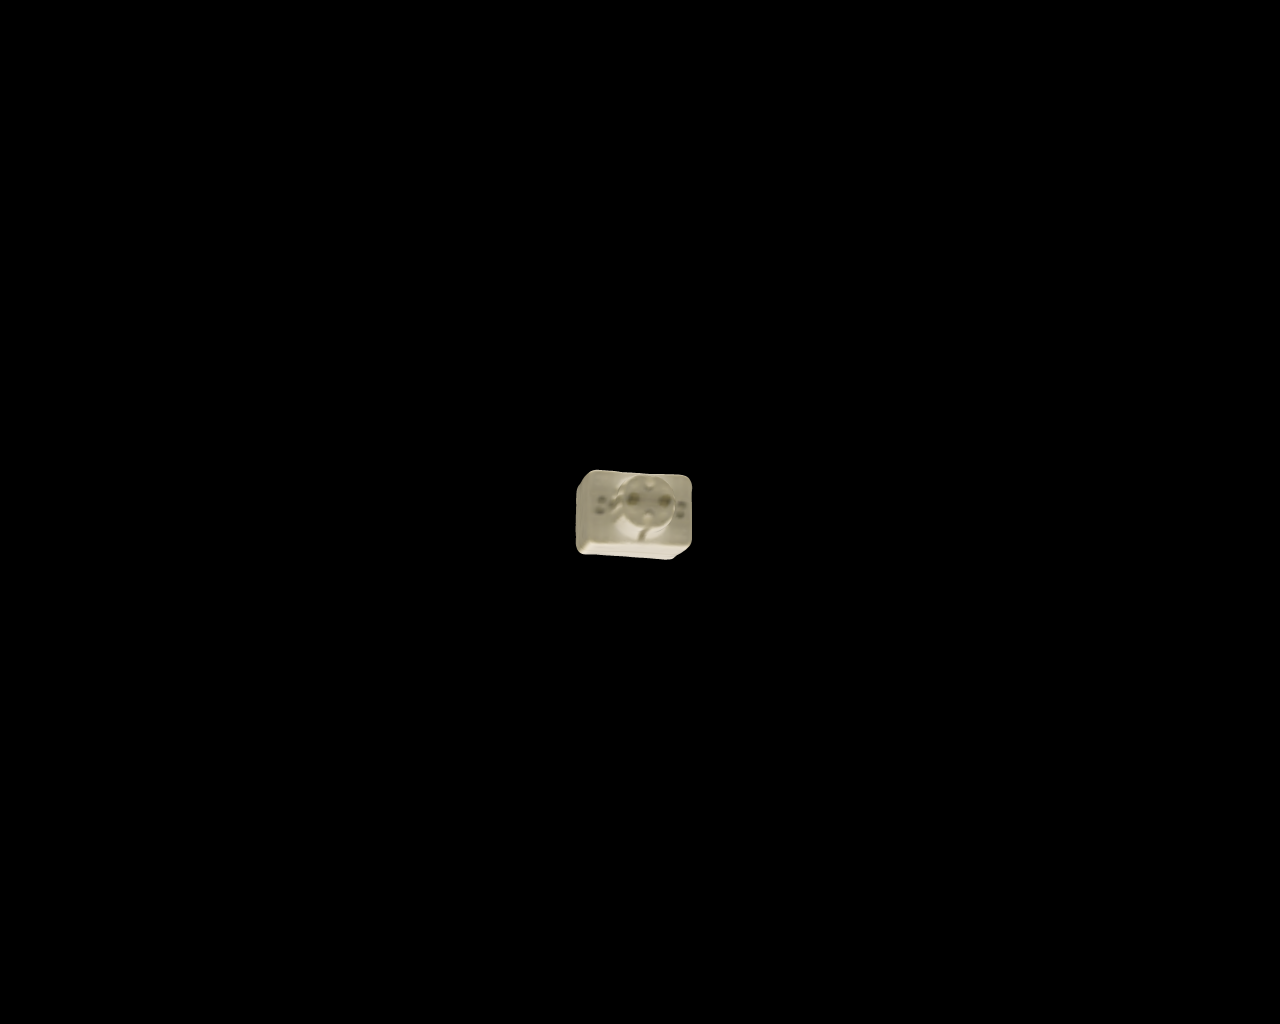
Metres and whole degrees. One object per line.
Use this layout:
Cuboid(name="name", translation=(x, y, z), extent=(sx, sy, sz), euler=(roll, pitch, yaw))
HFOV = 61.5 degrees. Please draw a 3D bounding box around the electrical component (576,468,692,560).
Cuboid(name="electrical component", translation=(0.001, -0.003, 0.650), extent=(0.066, 0.047, 0.076), euler=(4, -15, -14))
